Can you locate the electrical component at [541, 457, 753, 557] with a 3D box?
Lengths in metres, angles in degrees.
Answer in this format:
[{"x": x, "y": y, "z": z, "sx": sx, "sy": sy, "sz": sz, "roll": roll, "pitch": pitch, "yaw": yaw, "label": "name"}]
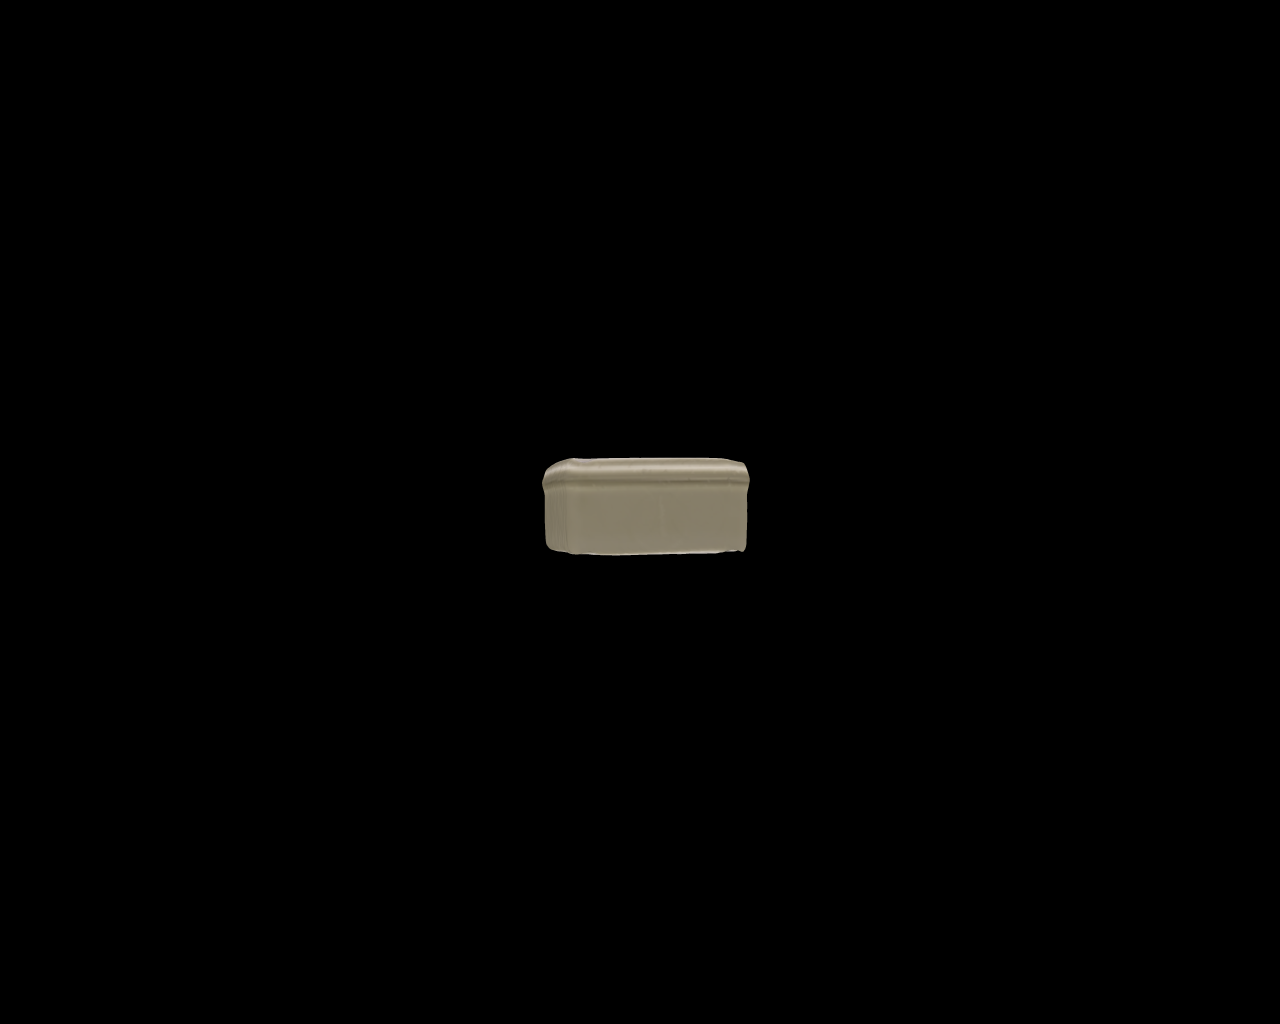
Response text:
[{"x": 0.001, "y": -0.003, "z": 0.650, "sx": 0.109, "sy": 0.056, "sz": 0.108, "roll": 0, "pitch": 0, "yaw": -13, "label": "electrical component"}]
